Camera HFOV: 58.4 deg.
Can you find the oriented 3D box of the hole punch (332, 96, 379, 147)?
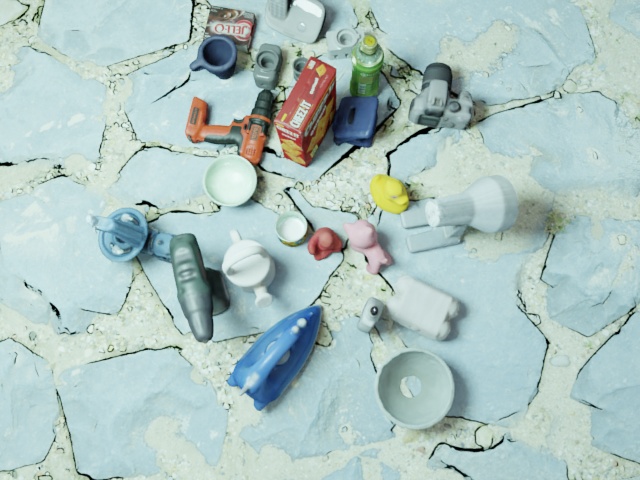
[{"bbox_3d":[0.081,-0.276,1.320,0.101,0.091,0.109,11,79,3],"label":"hole punch"}]

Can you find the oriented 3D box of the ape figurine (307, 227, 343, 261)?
[{"bbox_3d":[0.012,0.005,1.265,0.077,0.092,0.076,10,79,3],"label":"ape figurine"}]

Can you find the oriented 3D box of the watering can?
[{"bbox_3d":[-0.147,0.056,1.205,0.172,0.194,0.101,42,82,8],"label":"watering can"}]

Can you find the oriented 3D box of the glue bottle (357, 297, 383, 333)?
[{"bbox_3d":[0.107,0.154,1.194,0.037,0.173,0.078,24,80,5],"label":"glue bottle"}]

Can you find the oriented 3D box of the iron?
[{"bbox_3d":[-0.083,0.230,1.197,0.118,0.141,0.258,38,82,8],"label":"iron"}]

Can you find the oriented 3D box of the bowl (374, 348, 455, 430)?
[{"bbox_3d":[0.195,0.312,1.213,0.167,0.075,0.167,0,79,1],"label":"bowl"}]

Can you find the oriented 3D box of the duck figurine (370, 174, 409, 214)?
[{"bbox_3d":[0.159,-0.112,1.290,0.077,0.086,0.104,-42,81,-7],"label":"duck figurine"}]

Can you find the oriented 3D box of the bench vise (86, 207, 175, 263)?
[{"bbox_3d":[-0.385,-0.018,1.208,0.207,0.220,0.121,-5,79,0],"label":"bench vise"}]

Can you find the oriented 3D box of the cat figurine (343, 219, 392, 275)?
[{"bbox_3d":[0.106,0.007,1.251,0.067,0.118,0.127,-37,81,-6],"label":"cat figurine"}]

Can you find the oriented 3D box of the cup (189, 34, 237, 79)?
[{"bbox_3d":[-0.245,-0.414,1.348,0.118,0.095,0.091,-29,80,-5],"label":"cup"}]

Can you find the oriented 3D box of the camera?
[{"bbox_3d":[0.285,-0.339,1.326,0.143,0.101,0.137,9,79,2],"label":"camera"}]

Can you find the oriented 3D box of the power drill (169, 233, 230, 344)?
[{"bbox_3d":[-0.247,0.105,1.189,0.075,0.208,0.229,-19,79,-3],"label":"power drill"}]

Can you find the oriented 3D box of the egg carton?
[{"bbox_3d":[0.222,0.149,1.247,0.150,0.069,0.107,24,80,5],"label":"egg carton"}]

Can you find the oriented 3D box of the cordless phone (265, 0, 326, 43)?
[{"bbox_3d":[-0.060,-0.553,1.327,0.147,0.185,0.094,23,80,5],"label":"cordless phone"}]

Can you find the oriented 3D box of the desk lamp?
[{"bbox_3d":[0.289,-0.050,1.212,0.203,0.213,0.118,-13,79,-2],"label":"desk lamp"}]
